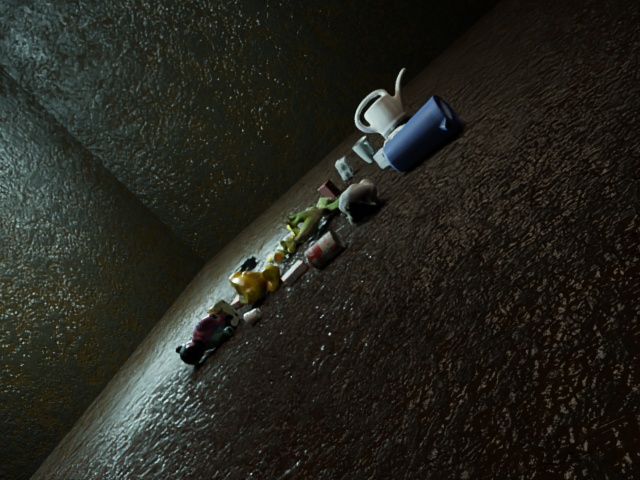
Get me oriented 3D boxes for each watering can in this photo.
[{"bbox_3d":[0.326,-0.612,2.369,0.347,0.225,0.104,-43,-8,3],"label":"watering can"}]

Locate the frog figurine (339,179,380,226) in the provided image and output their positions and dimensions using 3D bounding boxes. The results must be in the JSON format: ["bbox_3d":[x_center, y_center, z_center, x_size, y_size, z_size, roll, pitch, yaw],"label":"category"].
[{"bbox_3d":[0.126,-0.136,1.602,0.163,0.122,0.134,-77,14,-51],"label":"frog figurine"}]

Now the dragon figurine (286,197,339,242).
[{"bbox_3d":[0.006,-0.097,1.934,0.242,0.121,0.414,-35,13,4],"label":"dragon figurine"}]
